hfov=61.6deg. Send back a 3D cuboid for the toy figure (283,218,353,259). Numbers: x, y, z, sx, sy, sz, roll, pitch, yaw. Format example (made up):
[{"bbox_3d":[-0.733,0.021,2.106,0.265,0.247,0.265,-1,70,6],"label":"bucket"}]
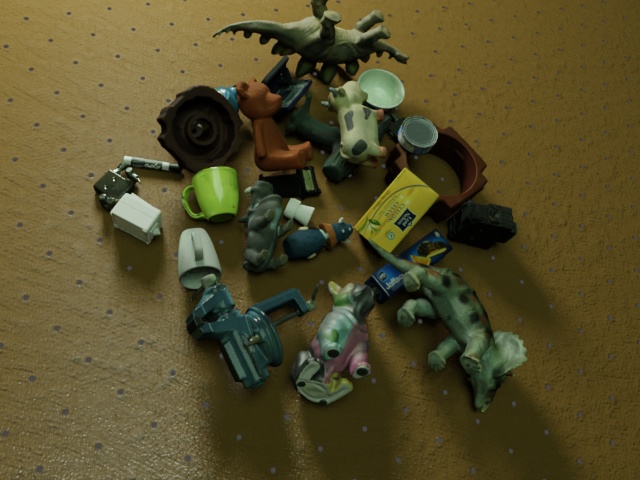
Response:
[{"bbox_3d":[-0.002,-0.005,1.134,0.154,0.064,0.058,-18,33,-25],"label":"toy figure"}]

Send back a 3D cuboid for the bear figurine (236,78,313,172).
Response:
[{"bbox_3d":[-0.098,-0.248,1.138,0.132,0.120,0.195,-5,106,14],"label":"bear figurine"}]

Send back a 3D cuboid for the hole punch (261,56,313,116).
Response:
[{"bbox_3d":[-0.092,-0.343,1.244,0.092,0.116,0.142,38,66,-13],"label":"hole punch"}]

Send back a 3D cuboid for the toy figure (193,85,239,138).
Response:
[{"bbox_3d":[-0.247,-0.285,1.193,0.180,0.089,0.082,-35,108,-22],"label":"toy figure"}]

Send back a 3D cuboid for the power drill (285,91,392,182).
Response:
[{"bbox_3d":[0.037,-0.258,1.258,0.207,0.086,0.232,34,65,-5],"label":"power drill"}]

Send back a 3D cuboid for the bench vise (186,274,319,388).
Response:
[{"bbox_3d":[-0.117,0.145,1.000,0.240,0.128,0.224,-22,68,-32],"label":"bench vise"}]

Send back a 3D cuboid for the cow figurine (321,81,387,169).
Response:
[{"bbox_3d":[0.073,-0.260,1.184,0.127,0.085,0.195,4,71,-19],"label":"cow figurine"}]

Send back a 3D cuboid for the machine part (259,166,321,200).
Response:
[{"bbox_3d":[-0.070,-0.125,1.187,0.139,0.039,0.084,-10,76,-20],"label":"machine part"}]

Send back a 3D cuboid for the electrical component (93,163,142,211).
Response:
[{"bbox_3d":[-0.412,-0.109,1.091,0.078,0.045,0.102,39,62,5],"label":"electrical component"}]

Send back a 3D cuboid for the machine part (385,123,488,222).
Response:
[{"bbox_3d":[0.269,-0.157,1.256,0.201,0.087,0.201,-34,77,-23],"label":"machine part"}]

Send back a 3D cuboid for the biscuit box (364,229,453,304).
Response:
[{"bbox_3d":[0.190,0.056,1.149,0.203,0.059,0.063,-33,78,-24],"label":"biscuit box"}]

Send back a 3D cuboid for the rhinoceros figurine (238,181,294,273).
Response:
[{"bbox_3d":[-0.115,-0.027,1.096,0.073,0.112,0.190,14,74,-43],"label":"rhinoceros figurine"}]

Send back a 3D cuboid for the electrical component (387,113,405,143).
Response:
[{"bbox_3d":[0.195,-0.271,1.327,0.063,0.021,0.094,-31,76,-24],"label":"electrical component"}]

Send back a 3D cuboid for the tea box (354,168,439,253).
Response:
[{"bbox_3d":[0.163,-0.058,1.148,0.098,0.068,0.169,40,96,8],"label":"tea box"}]

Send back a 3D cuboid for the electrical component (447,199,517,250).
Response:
[{"bbox_3d":[0.368,-0.032,1.203,0.134,0.115,0.058,12,65,-6],"label":"electrical component"}]

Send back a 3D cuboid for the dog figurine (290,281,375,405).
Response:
[{"bbox_3d":[0.032,0.180,1.033,0.108,0.191,0.219,34,31,-16],"label":"dog figurine"}]

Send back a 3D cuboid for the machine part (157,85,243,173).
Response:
[{"bbox_3d":[-0.249,-0.227,1.115,0.179,0.056,0.179,-6,101,-33],"label":"machine part"}]

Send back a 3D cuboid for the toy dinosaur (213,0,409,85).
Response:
[{"bbox_3d":[-0.005,-0.471,1.269,0.471,0.198,0.105,9,54,-20],"label":"toy dinosaur"}]

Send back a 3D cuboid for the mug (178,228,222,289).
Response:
[{"bbox_3d":[-0.241,0.024,1.040,0.081,0.109,0.107,-12,55,-12],"label":"mug"}]

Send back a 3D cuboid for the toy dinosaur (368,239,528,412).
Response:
[{"bbox_3d":[0.264,0.141,1.065,0.192,0.131,0.405,-18,75,-44],"label":"toy dinosaur"}]
